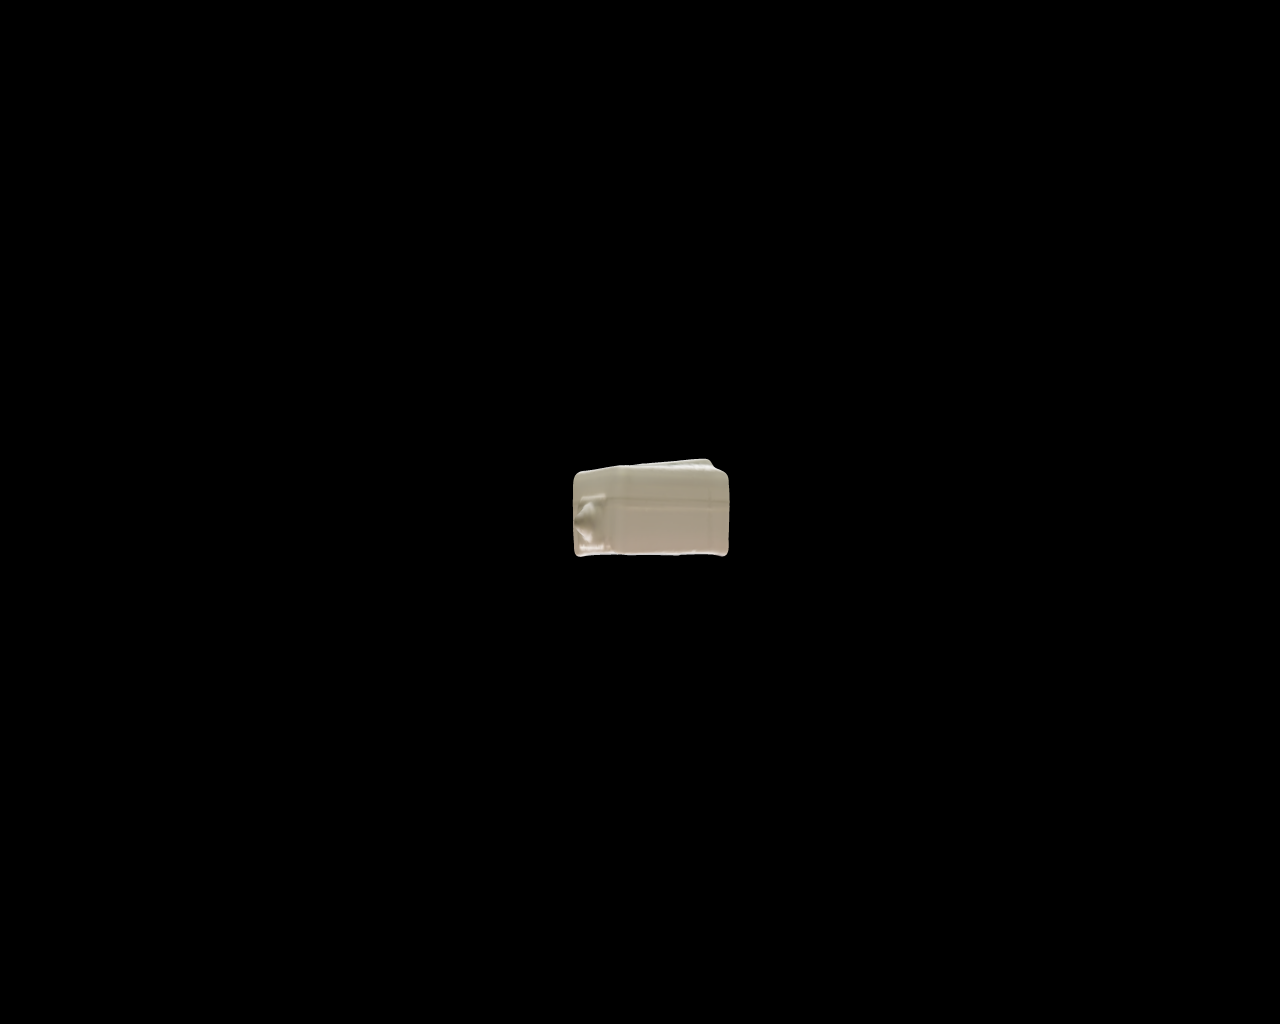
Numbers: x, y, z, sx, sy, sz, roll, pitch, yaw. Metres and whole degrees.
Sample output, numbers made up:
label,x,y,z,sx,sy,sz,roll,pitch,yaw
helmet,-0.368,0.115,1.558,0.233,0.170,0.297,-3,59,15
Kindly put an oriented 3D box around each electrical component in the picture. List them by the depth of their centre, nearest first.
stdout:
label,x,y,z,sx,sy,sz,roll,pitch,yaw
electrical component,0.001,-0.003,0.650,0.096,0.061,0.061,2,-4,-31
